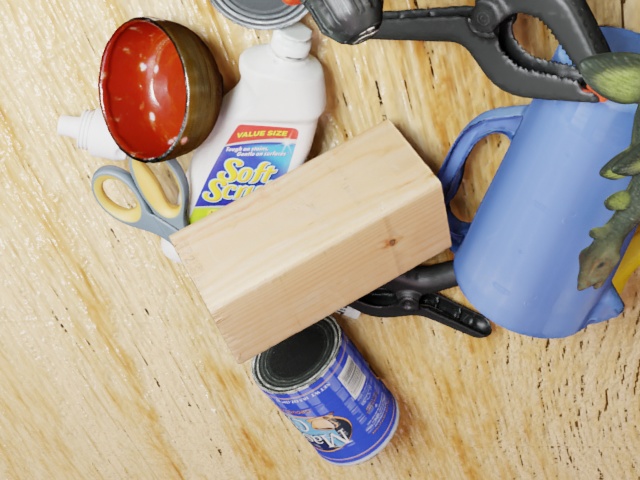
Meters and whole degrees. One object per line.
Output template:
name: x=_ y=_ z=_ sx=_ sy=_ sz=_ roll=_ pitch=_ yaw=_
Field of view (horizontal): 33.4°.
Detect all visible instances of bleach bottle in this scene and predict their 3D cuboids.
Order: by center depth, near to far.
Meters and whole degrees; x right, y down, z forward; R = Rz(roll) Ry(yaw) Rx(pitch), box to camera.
bleach bottle: x=-0.062 y=-0.077 z=0.897 sx=0.102 sy=0.068 sz=0.251 roll=16 pitch=133 yaw=-6

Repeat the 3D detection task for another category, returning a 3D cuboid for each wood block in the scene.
wood block: x=-0.005 y=0.002 z=0.879 sx=0.206 sy=0.090 sz=0.091 roll=-28 pitch=142 yaw=-7

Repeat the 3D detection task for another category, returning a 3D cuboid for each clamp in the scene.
clamp: x=0.115 y=-0.157 z=0.753 sx=0.210 sy=0.036 sz=0.165 roll=42 pitch=138 yaw=8
clamp: x=0.093 y=0.042 z=1.019 sx=0.171 sy=0.039 sz=0.120 roll=9 pitch=135 yaw=-2

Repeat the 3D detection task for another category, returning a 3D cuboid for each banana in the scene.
banana: x=0.300 y=-0.001 z=0.957 sx=0.069 sy=0.037 sz=0.198 roll=6 pitch=142 yaw=-29

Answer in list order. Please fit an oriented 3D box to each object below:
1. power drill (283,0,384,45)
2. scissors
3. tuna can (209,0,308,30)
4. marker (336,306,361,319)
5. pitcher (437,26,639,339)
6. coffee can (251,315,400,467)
power drill: x=-0.017 y=-0.195 z=0.650 sx=0.057 sy=0.187 sz=0.184 roll=-28 pitch=93 yaw=2
scissors: x=-0.133 y=0.004 z=0.929 sx=0.096 sy=0.016 sz=0.202 roll=-3 pitch=123 yaw=21
tuna can: x=-0.042 y=-0.199 z=0.785 sx=0.086 sy=0.033 sz=0.086 roll=3 pitch=137 yaw=3
marker: x=-0.017 y=0.052 z=1.056 sx=0.121 sy=0.020 sz=0.020 roll=19 pitch=135 yaw=-13
pitcher: x=0.193 y=-0.049 z=0.859 sx=0.149 sy=0.145 sz=0.243 roll=-3 pitch=136 yaw=-19
coffee can: x=0.007 y=0.154 z=1.099 sx=0.103 sy=0.102 sz=0.140 roll=-17 pitch=132 yaw=22
